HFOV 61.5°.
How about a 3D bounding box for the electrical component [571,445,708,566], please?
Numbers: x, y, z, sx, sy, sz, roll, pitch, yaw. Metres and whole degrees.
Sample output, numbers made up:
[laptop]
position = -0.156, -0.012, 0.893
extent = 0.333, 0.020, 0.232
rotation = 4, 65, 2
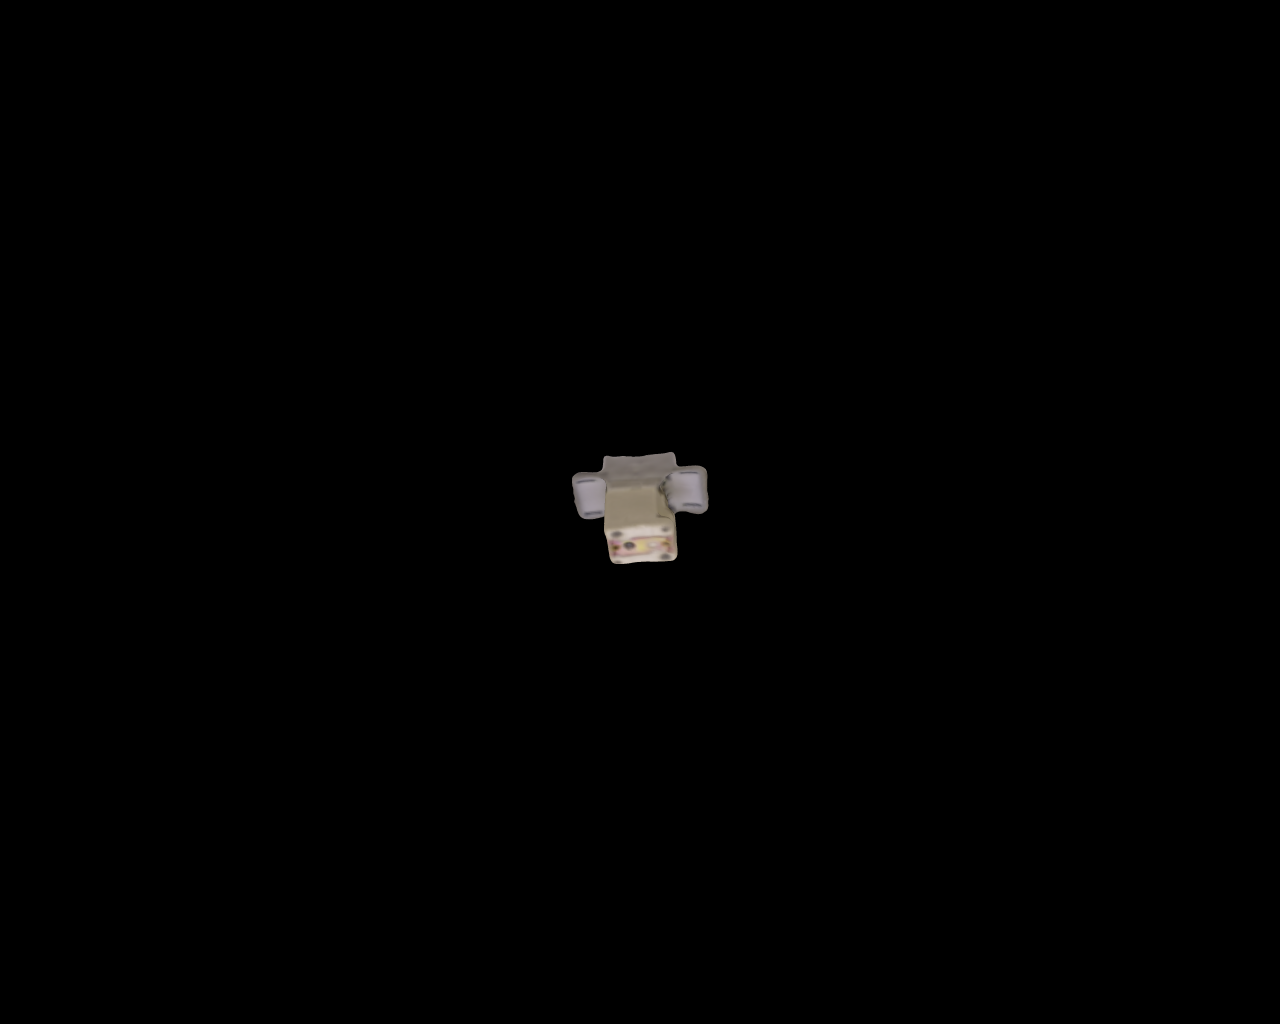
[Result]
[electrical component]
position = 0.001, -0.003, 0.650
extent = 0.081, 0.064, 0.042
rotation = -4, -39, 5
